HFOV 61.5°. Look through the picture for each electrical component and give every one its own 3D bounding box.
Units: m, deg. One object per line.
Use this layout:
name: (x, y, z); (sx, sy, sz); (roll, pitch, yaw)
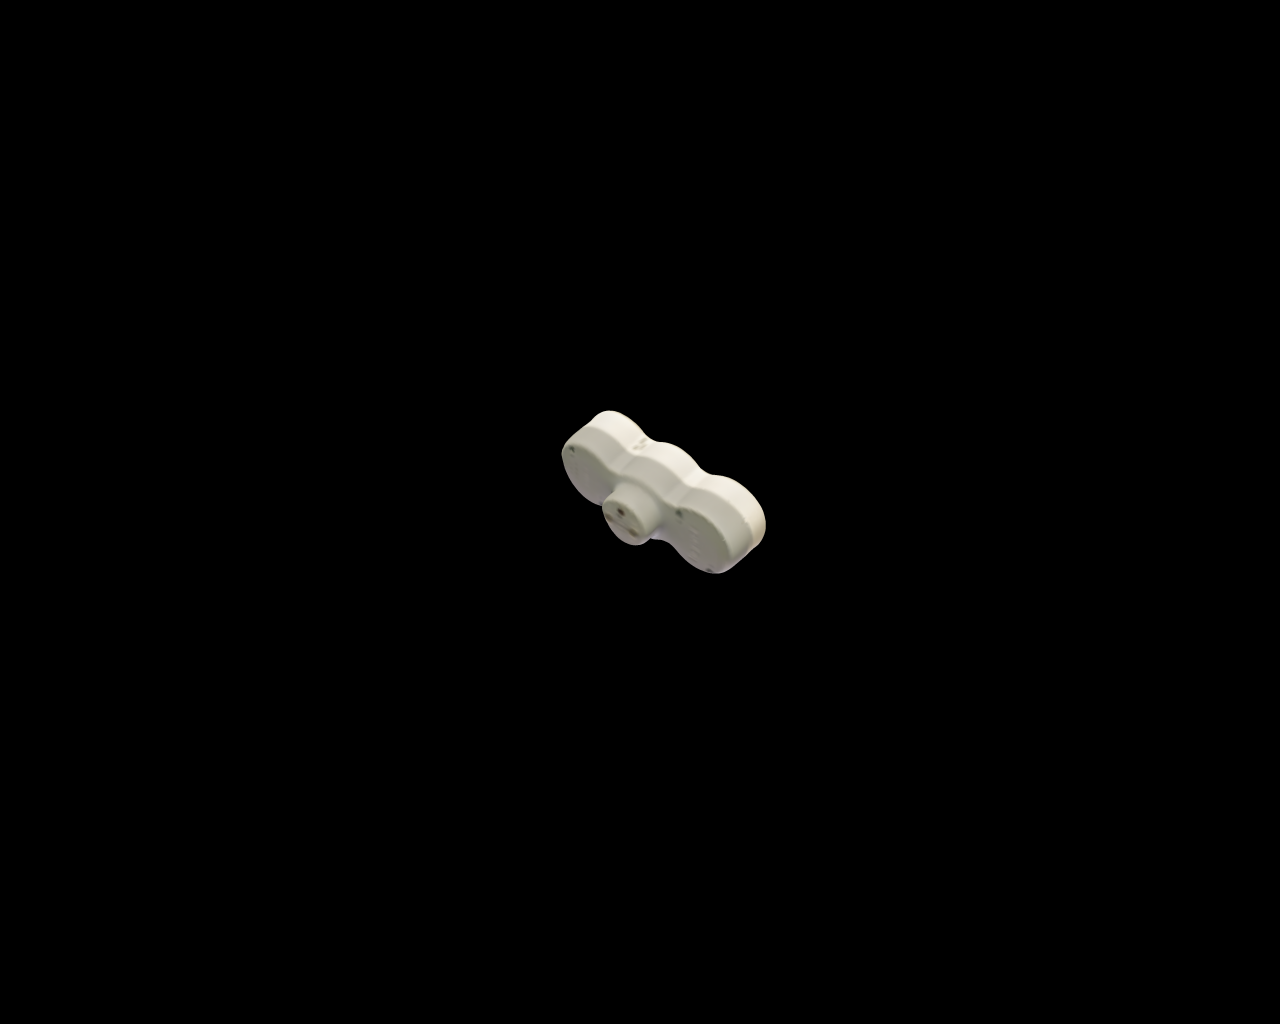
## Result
electrical component: (0.001, -0.003, 0.650); (0.138, 0.052, 0.074); (32, 55, 27)
